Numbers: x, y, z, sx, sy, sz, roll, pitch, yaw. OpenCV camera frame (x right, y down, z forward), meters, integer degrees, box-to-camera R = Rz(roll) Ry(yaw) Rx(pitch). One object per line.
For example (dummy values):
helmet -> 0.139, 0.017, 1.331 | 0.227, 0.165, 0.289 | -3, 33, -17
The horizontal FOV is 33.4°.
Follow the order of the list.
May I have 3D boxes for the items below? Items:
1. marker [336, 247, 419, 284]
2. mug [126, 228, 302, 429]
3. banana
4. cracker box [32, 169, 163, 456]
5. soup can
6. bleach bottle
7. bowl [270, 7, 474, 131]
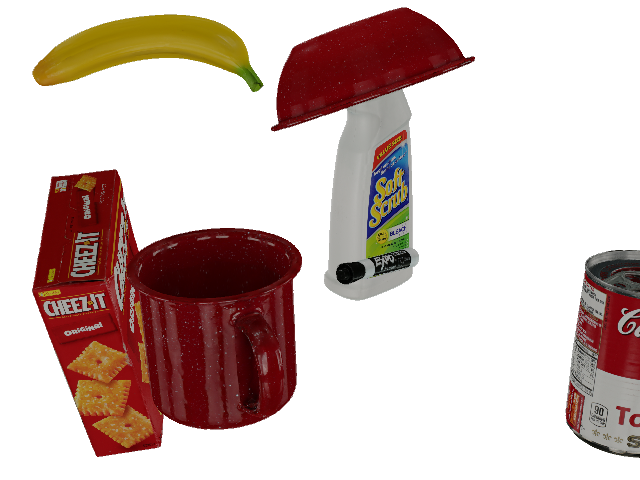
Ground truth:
marker -> 0.051, 0.023, 0.958 | 0.020, 0.020, 0.120 | 0, 7, 35
mug -> -0.049, 0.052, 0.569 | 0.093, 0.081, 0.117 | -15, 26, -26
banana -> -0.149, -0.166, 0.931 | 0.197, 0.069, 0.037 | 0, -33, -4
cracker box -> -0.198, 0.067, 0.990 | 0.072, 0.214, 0.164 | -8, 39, -1
soup can -> 0.181, 0.065, 0.617 | 0.068, 0.102, 0.068 | 2, 20, -1
bleach bottle -> 0.052, -0.068, 1.147 | 0.102, 0.251, 0.068 | -20, 30, -35
bowl -> 0.030, -0.133, 0.800 | 0.162, 0.055, 0.162 | -19, 7, 2
